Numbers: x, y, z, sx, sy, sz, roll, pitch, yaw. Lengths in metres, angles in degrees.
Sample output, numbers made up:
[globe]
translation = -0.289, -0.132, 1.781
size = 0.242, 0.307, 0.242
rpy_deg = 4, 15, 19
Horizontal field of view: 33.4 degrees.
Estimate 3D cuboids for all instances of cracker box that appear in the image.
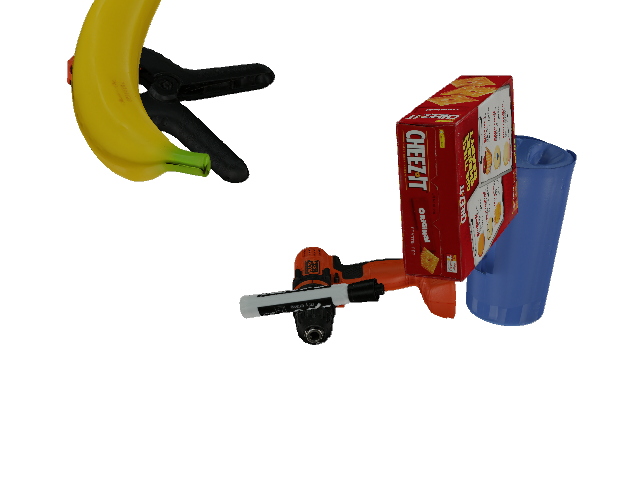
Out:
[cracker box]
translation = 0.147, -0.073, 1.125
size = 0.072, 0.164, 0.213
rpy_deg = 4, 22, 25

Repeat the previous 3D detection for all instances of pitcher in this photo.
[pitcher]
translation = 0.252, -0.010, 1.427
size = 0.149, 0.243, 0.145
rpy_deg = 4, 24, 4

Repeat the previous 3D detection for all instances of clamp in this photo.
[clamp]
translation = -0.120, -0.124, 0.885
size = 0.171, 0.120, 0.039
rpy_deg = 25, -39, -4

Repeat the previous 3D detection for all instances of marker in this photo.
[marker]
translation = -0.007, 0.047, 0.872
size = 0.121, 0.020, 0.020
rpy_deg = -8, -2, 16

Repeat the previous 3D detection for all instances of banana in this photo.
[banana]
translation = -0.109, -0.099, 0.616
size = 0.069, 0.198, 0.037
rpy_deg = -9, -37, -8

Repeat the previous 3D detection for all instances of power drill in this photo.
[power drill]
translation = 0.059, 0.059, 1.233
size = 0.187, 0.057, 0.184
rpy_deg = -2, 28, 0
